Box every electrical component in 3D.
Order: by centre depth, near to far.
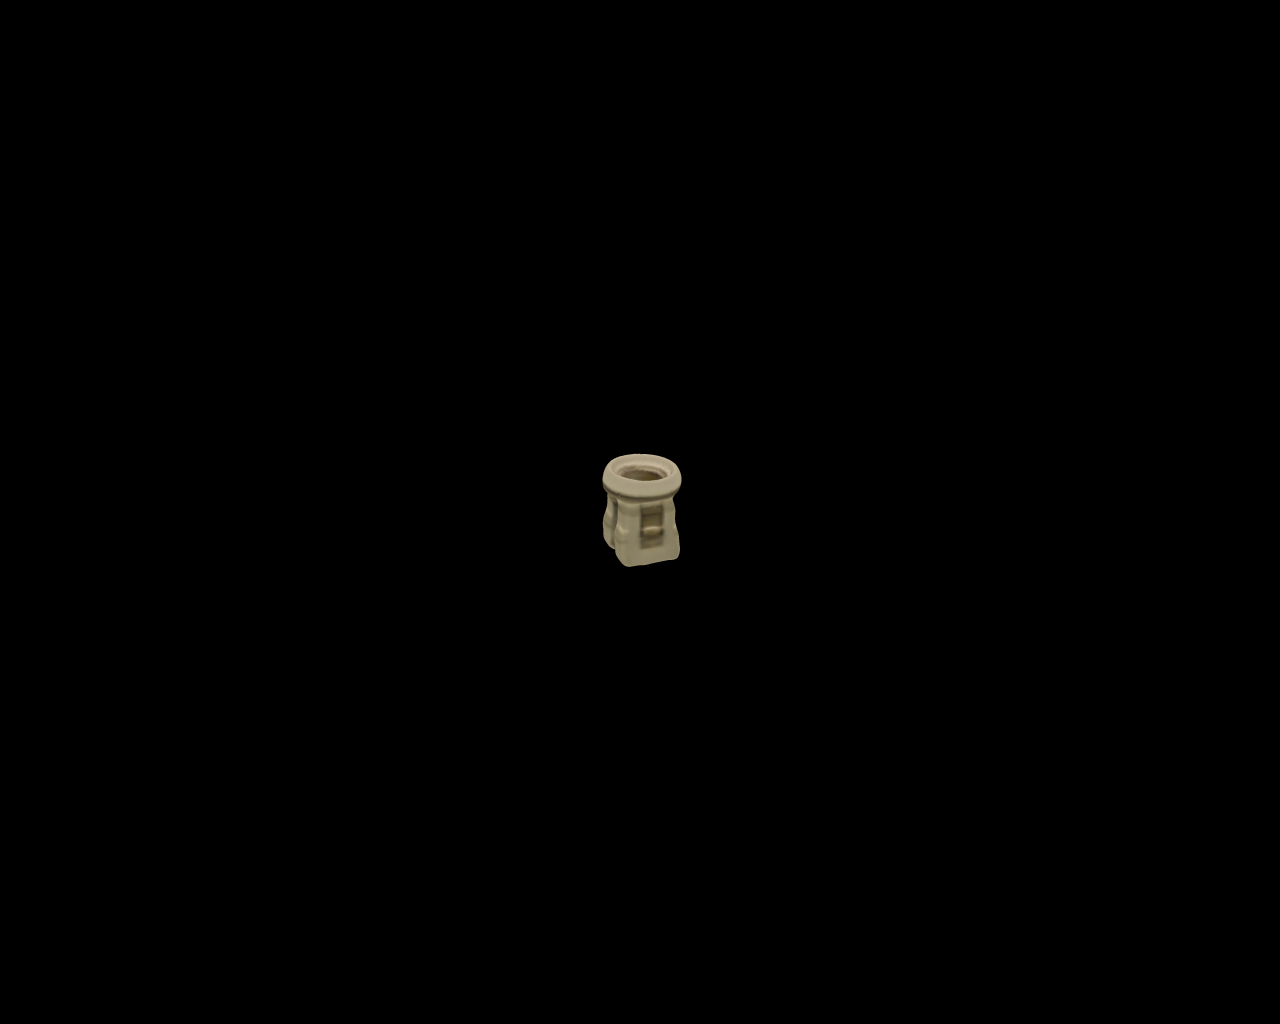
[{"bbox_3d":[0.001,-0.003,0.650,0.048,0.055,0.066,-8,26,-18],"label":"electrical component"}]
